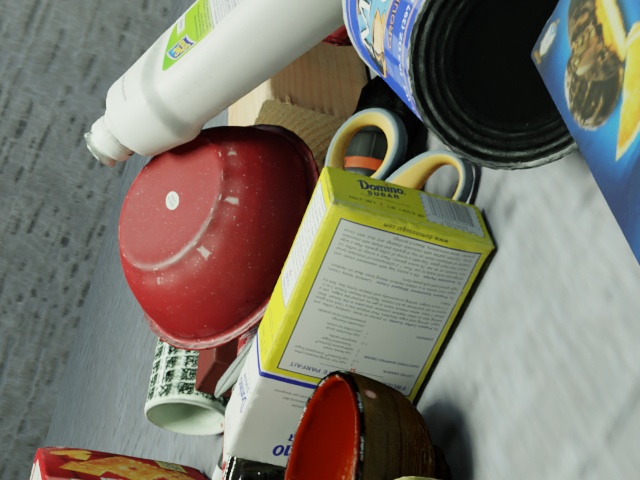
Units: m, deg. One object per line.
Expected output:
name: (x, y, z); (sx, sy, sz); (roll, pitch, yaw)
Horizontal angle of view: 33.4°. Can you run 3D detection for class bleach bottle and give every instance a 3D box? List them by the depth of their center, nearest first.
bleach bottle: (-0.045, -0.133, 0.654); (0.251, 0.068, 0.102); (-36, 30, 18)

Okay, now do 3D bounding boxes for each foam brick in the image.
foam brick: (-0.051, 0.089, 0.812); (0.051, 0.078, 0.053); (125, 154, -49)

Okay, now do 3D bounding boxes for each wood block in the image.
wood block: (-0.020, -0.124, 0.866); (0.206, 0.090, 0.090); (-95, 25, -50)

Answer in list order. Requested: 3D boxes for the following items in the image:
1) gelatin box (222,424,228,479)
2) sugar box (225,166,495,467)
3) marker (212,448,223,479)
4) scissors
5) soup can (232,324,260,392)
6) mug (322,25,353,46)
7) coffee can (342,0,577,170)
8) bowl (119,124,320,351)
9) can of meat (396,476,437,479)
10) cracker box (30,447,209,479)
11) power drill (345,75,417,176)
gelatin box: (-0.052, 0.157, 0.846); (0.089, 0.030, 0.073); (-92, 24, -44)
sugar box: (0.016, 0.052, 0.589); (0.048, 0.093, 0.176); (-98, 27, -55)
marker: (-0.067, 0.157, 0.915); (0.020, 0.020, 0.121); (-116, 42, -66)
scissors: (-0.004, 0.001, 0.623); (0.202, 0.016, 0.096); (-35, 69, 16)
soup can: (-0.024, 0.066, 0.760); (0.069, 0.068, 0.102); (125, 154, -52)
mug: (0.031, -0.188, 0.777); (0.082, 0.093, 0.117); (-25, 83, 64)
coffee can: (0.074, -0.104, 0.508); (0.140, 0.102, 0.103); (-114, 41, -65)
bowl: (-0.078, -0.014, 0.682); (0.162, 0.055, 0.162); (-21, 55, 32)
can of meat: (0.046, 0.169, 0.457); (0.084, 0.057, 0.102); (-115, 41, -62)
cracker box: (-0.169, 0.237, 0.932); (0.214, 0.164, 0.072); (171, 111, -73)
power drill: (-0.022, -0.020, 0.716); (0.188, 0.057, 0.184); (-7, 59, 43)
